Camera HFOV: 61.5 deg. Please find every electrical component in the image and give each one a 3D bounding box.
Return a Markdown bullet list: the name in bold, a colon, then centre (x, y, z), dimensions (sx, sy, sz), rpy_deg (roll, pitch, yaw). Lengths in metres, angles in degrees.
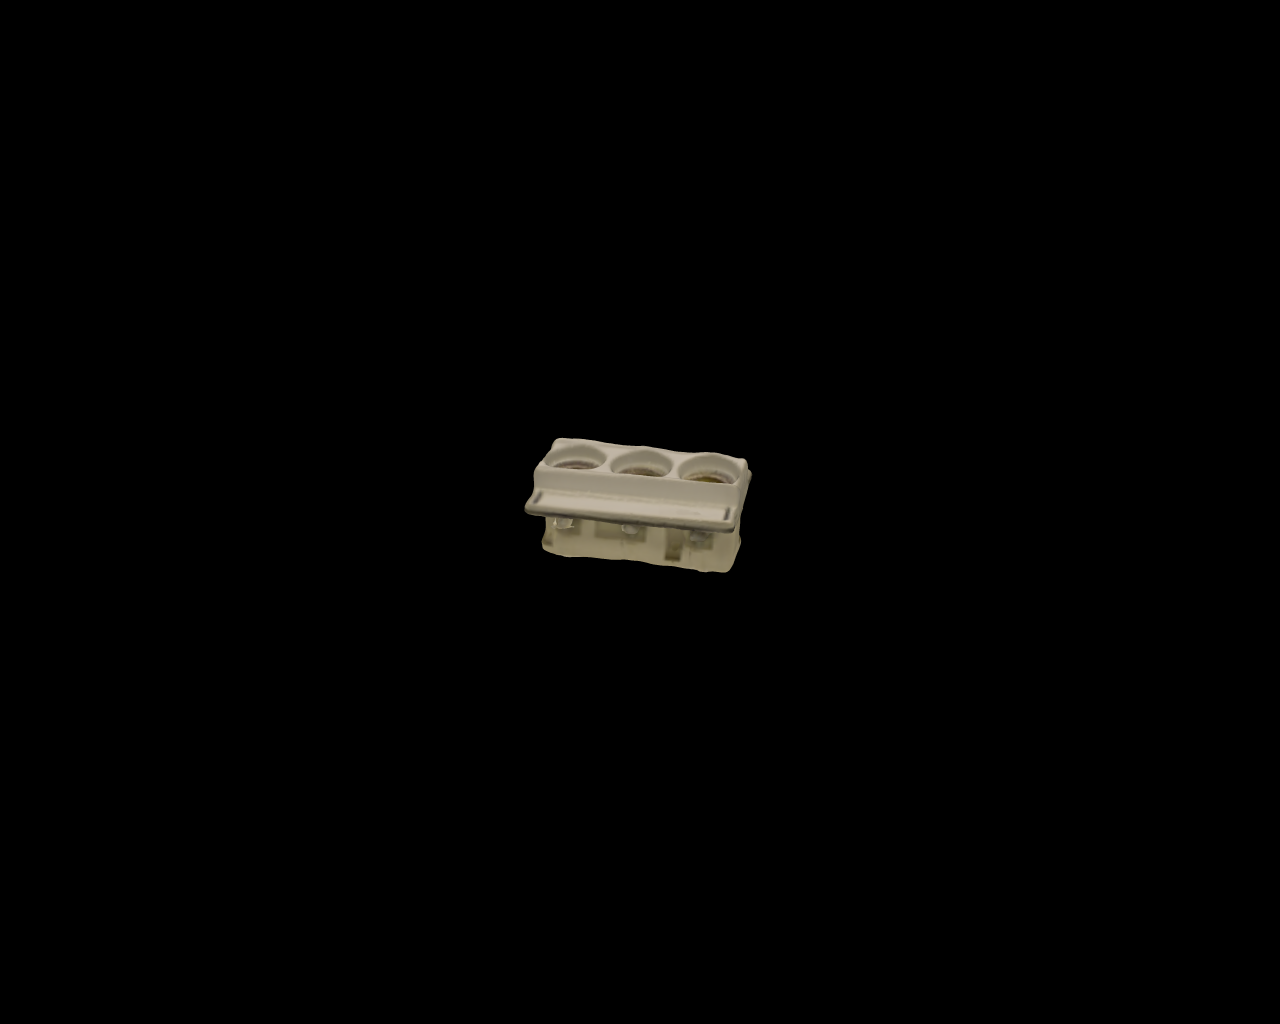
- **electrical component**: centre (0.001, -0.003, 0.650), dimensions (0.121, 0.063, 0.079), rpy_deg (6, 28, 12)
